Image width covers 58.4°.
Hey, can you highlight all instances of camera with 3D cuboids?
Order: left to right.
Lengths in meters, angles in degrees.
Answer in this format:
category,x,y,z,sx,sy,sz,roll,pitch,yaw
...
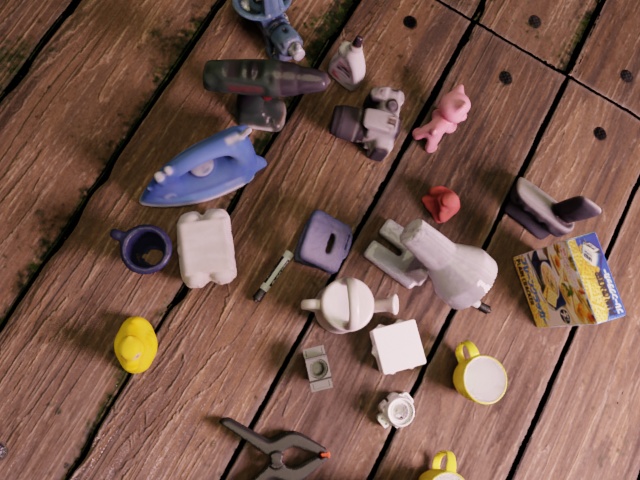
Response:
category,x,y,z,sx,sy,sz,roll,pitch,yaw
camera,0.095,-0.251,1.177,0.137,0.100,0.143,13,78,-5

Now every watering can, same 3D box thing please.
category,x,y,z,sx,sy,sz,roll,pitch,yaw
watering can,0.056,0.117,1.057,0.173,0.194,0.101,-21,83,-11

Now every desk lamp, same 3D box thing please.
category,x,y,z,sx,sy,sz,roll,pitch,yaw
desk lamp,0.204,0.038,1.082,0.203,0.213,0.118,35,77,0

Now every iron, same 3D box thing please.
category,x,y,z,sx,sy,sz,roll,pitch,yaw
iron,-0.234,-0.141,1.091,0.258,0.141,0.118,-28,84,-12

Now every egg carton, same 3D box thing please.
category,x,y,z,sx,sy,sz,roll,pitch,yaw
egg carton,-0.219,0.016,1.101,0.107,0.069,0.150,-8,81,-9

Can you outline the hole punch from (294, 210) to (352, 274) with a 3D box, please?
category,x,y,z,sx,sy,sz,roll,pitch,yaw
hole punch,0.010,0.004,1.124,0.101,0.091,0.109,20,78,-4

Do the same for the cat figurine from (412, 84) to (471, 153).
category,x,y,z,sx,sy,sz,roll,pitch,yaw
cat figurine,0.263,-0.257,1.193,0.067,0.117,0.128,42,77,1

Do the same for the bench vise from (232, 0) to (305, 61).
category,x,y,z,sx,sy,sz,roll,pitch,yaw
bench vise,-0.086,-0.466,1.131,0.207,0.219,0.121,39,77,1

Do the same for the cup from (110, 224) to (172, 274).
category,x,y,z,sx,sy,sz,roll,pitch,yaw
cup,-0.331,0.018,1.072,0.118,0.095,0.092,26,77,-2

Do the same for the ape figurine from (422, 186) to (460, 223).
category,x,y,z,sx,sy,sz,roll,pitch,yaw
ape figurine,0.256,-0.076,1.172,0.076,0.092,0.078,9,79,-6

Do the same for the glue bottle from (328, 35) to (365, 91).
category,x,y,z,sx,sy,sz,roll,pitch,yaw
glue bottle,0.062,-0.366,1.157,0.078,0.173,0.037,36,77,0

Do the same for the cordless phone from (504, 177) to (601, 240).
category,x,y,z,sx,sy,sz,roll,pitch,yaw
cordless phone,0.471,-0.079,1.155,0.147,0.185,0.094,34,77,0

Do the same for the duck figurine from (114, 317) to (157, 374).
category,x,y,z,sx,sy,sz,roll,pitch,yaw
duck figurine,-0.341,0.191,1.044,0.077,0.086,0.104,0,80,-8

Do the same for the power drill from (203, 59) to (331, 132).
category,x,y,z,sx,sy,sz,roll,pitch,yaw
power drill,-0.105,-0.283,1.100,0.230,0.208,0.076,6,79,-7
